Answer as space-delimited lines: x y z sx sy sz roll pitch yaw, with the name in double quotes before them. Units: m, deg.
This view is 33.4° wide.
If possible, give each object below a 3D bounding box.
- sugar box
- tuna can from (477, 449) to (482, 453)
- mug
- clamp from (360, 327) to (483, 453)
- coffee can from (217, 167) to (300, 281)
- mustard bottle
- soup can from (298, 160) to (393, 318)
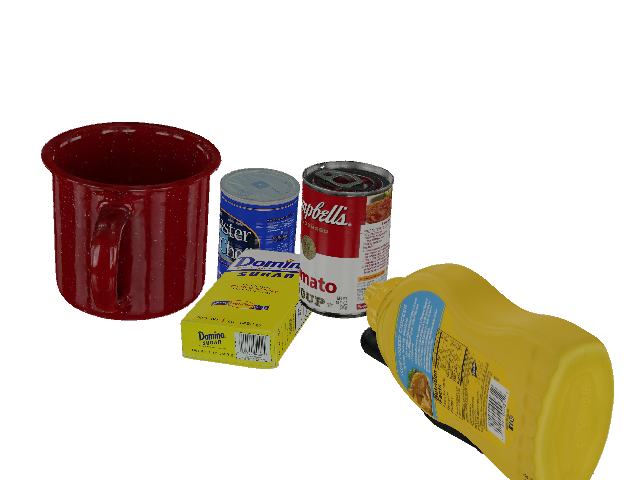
"sugar box" -0.060 0.062 1.039 0.093 0.048 0.176 6 26 14
"tuna can" 0.193 0.192 1.169 0.034 0.086 0.086 -4 -2 32
"mug" -0.102 -0.005 0.565 0.093 0.081 0.117 4 26 -2
"clamp" 0.122 0.119 0.930 0.120 0.039 0.172 -13 35 -22
"coffee can" -0.082 -0.011 1.390 0.103 0.140 0.103 4 27 -2
"mustard bottle" 0.085 0.067 0.636 0.058 0.096 0.192 -14 27 -29
"soup can" 0.018 -0.001 0.803 0.068 0.102 0.068 2 24 -1
